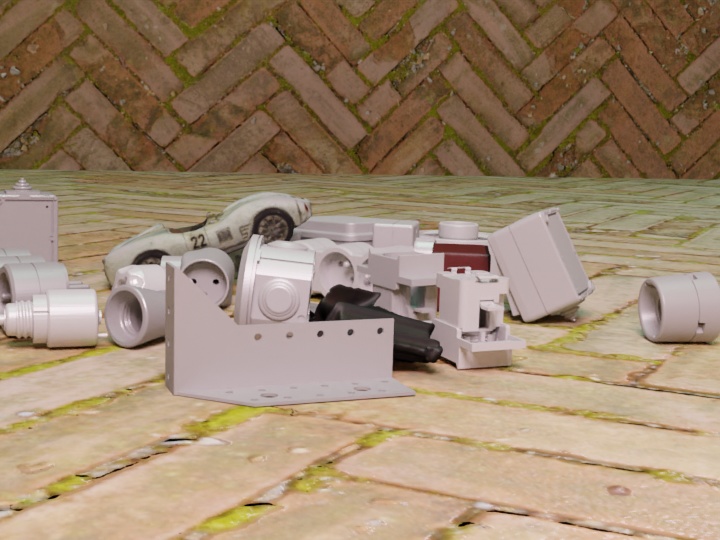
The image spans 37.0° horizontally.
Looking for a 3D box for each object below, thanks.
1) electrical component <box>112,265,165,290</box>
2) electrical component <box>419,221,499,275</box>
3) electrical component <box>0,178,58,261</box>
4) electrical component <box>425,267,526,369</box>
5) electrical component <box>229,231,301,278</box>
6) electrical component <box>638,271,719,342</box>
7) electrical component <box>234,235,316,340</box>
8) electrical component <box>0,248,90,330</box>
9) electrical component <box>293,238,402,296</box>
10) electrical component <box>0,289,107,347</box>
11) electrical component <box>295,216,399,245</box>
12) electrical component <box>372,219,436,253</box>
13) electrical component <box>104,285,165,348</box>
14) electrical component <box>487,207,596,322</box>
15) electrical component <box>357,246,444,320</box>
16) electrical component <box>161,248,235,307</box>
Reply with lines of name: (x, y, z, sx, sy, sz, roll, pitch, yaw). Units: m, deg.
electrical component: (-0.164, 0.017, 0.863, 0.062, 0.043, 0.043, -3, 10, -40)
electrical component: (0.099, -0.018, 1.097, 0.108, 0.060, 0.108, 2, 8, 0)
electrical component: (-0.325, -0.041, 1.032, 0.062, 0.096, 0.061, -1, 8, -23)
electrical component: (0.077, 0.032, 0.745, 0.042, 0.063, 0.081, -1, 8, -24)
electrical component: (-0.110, -0.022, 1.094, 0.089, 0.055, 0.050, 6, 9, 27)
electrical component: (0.248, 0.030, 0.837, 0.047, 0.055, 0.055, -3, 9, -8)
electrical component: (-0.060, 0.017, 0.767, 0.051, 0.080, 0.080, 7, 8, -1)
electrical component: (-0.248, 0.014, 0.831, 0.074, 0.052, 0.138, -3, 9, -31)
electrical component: (0.000, 0.000, 0.981, 0.138, 0.052, 0.074, 7, 10, 34)
electrical component: (-0.216, 0.034, 0.744, 0.078, 0.040, 0.040, -1, 9, -19)
electrical component: (-0.017, -0.024, 1.108, 0.078, 0.057, 0.113, -5, 8, -40)
electrical component: (0.053, -0.013, 1.035, 0.077, 0.065, 0.047, 3, 8, 11)
electrical component: (-0.146, 0.032, 0.777, 0.044, 0.044, 0.065, 8, 5, 35)
electrical component: (0.153, 0.002, 0.912, 0.061, 0.096, 0.062, -25, -3, 24)
electrical component: (0.035, 0.016, 0.845, 0.042, 0.063, 0.081, -2, 10, -30)
electrical component: (-0.150, 0.007, 0.929, 0.079, 0.044, 0.077, 1, 8, -3)
